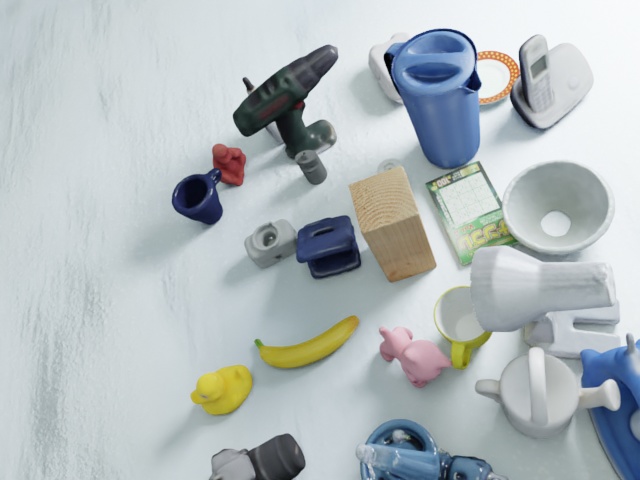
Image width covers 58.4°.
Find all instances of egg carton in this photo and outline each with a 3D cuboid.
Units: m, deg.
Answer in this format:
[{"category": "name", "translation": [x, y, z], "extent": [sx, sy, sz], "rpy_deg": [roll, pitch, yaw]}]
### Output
[{"category": "egg carton", "translation": [0.162, -0.349, 1.154], "extent": [0.107, 0.070, 0.150], "rpy_deg": [-29, 59, 5]}]

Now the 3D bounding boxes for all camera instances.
[{"category": "camera", "translation": [-0.090, 0.370, 0.877], "extent": [0.137, 0.101, 0.143], "rpy_deg": [-32, 59, 3]}]

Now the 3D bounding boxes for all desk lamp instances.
[{"category": "desk lamp", "translation": [0.321, 0.086, 0.803], "extent": [0.202, 0.214, 0.118], "rpy_deg": [1, 66, 20]}]

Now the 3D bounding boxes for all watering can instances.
[{"category": "watering can", "translation": [0.300, 0.201, 0.766], "extent": [0.172, 0.194, 0.101], "rpy_deg": [-20, 60, 10]}]

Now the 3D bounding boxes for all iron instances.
[{"category": "iron", "translation": [0.426, 0.246, 0.730], "extent": [0.118, 0.142, 0.258], "rpy_deg": [-16, 61, 12]}]

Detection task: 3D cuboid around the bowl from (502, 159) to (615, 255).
[{"category": "bowl", "translation": [0.381, -0.042, 0.925], "extent": [0.167, 0.075, 0.167], "rpy_deg": [-8, 63, 16]}]

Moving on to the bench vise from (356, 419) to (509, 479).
[{"category": "bench vise", "translation": [0.138, 0.294, 0.764], "extent": [0.207, 0.220, 0.121], "rpy_deg": [-13, 62, 13]}]

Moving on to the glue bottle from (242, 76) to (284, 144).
[{"category": "glue bottle", "translation": [-0.115, -0.268, 1.153], "extent": [0.037, 0.173, 0.078], "rpy_deg": [-38, 59, -1]}]

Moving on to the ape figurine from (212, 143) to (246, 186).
[{"category": "ape figurine", "translation": [-0.193, -0.164, 1.177], "extent": [0.078, 0.092, 0.076], "rpy_deg": [-47, 59, -6]}]

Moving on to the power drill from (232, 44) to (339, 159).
[{"category": "power drill", "translation": [-0.042, -0.249, 1.097], "extent": [0.229, 0.209, 0.075], "rpy_deg": [-29, 59, 4]}]

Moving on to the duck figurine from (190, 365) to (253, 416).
[{"category": "duck figurine", "translation": [-0.172, 0.249, 0.974], "extent": [0.104, 0.086, 0.077], "rpy_deg": [-35, 59, 1]}]

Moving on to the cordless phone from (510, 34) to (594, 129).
[{"category": "cordless phone", "translation": [0.395, -0.294, 0.977], "extent": [0.147, 0.185, 0.094], "rpy_deg": [-43, 59, -4]}]

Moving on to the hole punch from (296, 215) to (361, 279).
[{"category": "hole punch", "translation": [0.009, 0.004, 1.025], "extent": [0.108, 0.091, 0.101], "rpy_deg": [-17, 61, 11]}]

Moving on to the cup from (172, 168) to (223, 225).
[{"category": "cup", "translation": [-0.227, -0.083, 1.148], "extent": [0.091, 0.095, 0.118], "rpy_deg": [35, 81, 30]}]

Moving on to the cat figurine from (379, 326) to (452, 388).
[{"category": "cat figurine", "translation": [0.141, 0.175, 0.880], "extent": [0.127, 0.118, 0.067], "rpy_deg": [37, 81, 30]}]
